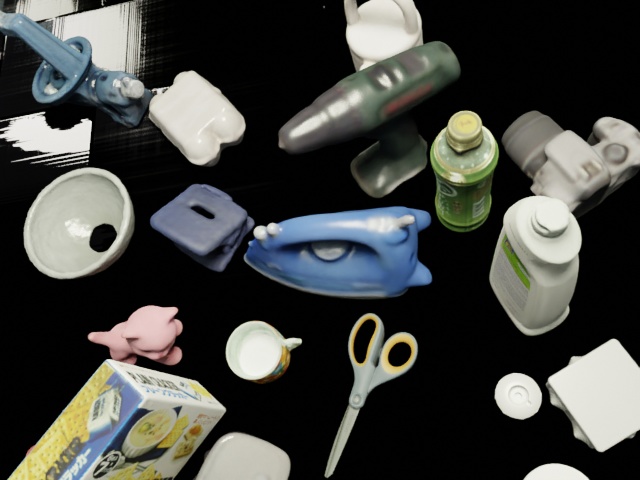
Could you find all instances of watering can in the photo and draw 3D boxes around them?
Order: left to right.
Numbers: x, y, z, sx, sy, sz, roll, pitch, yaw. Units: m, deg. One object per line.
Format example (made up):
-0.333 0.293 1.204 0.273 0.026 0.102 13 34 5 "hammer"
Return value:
0.087 -0.281 0.766 0.100 0.194 0.173 -3 70 12 "watering can"

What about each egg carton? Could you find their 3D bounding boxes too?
-0.184 -0.183 0.862 0.107 0.069 0.150 -44 67 -5 "egg carton"

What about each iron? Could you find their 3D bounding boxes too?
0.007 0.003 0.712 0.257 0.142 0.118 -2 70 12 "iron"

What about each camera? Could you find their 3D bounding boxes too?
0.304 -0.108 0.705 0.143 0.101 0.136 -35 67 -1 "camera"

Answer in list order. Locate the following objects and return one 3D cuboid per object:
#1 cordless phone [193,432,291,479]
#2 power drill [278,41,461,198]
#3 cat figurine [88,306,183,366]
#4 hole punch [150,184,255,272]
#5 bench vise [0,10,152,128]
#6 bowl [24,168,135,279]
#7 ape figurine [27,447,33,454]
-0.112 0.283 0.616 0.094 0.185 0.148 17 75 18 "cordless phone"
0.070 -0.137 0.711 0.229 0.209 0.075 -36 67 -1 "power drill"
-0.232 0.122 0.738 0.127 0.118 0.067 -7 69 11 "cat figurine"
-0.161 -0.026 0.789 0.108 0.091 0.101 28 79 21 "hole punch"
-0.363 -0.267 0.852 0.207 0.220 0.121 -1 71 13 "bench vise"
-0.335 -0.016 0.835 0.167 0.075 0.167 -4 70 12 "bowl"
-0.331 0.276 0.720 0.076 0.092 0.078 13 74 17 "ape figurine"
